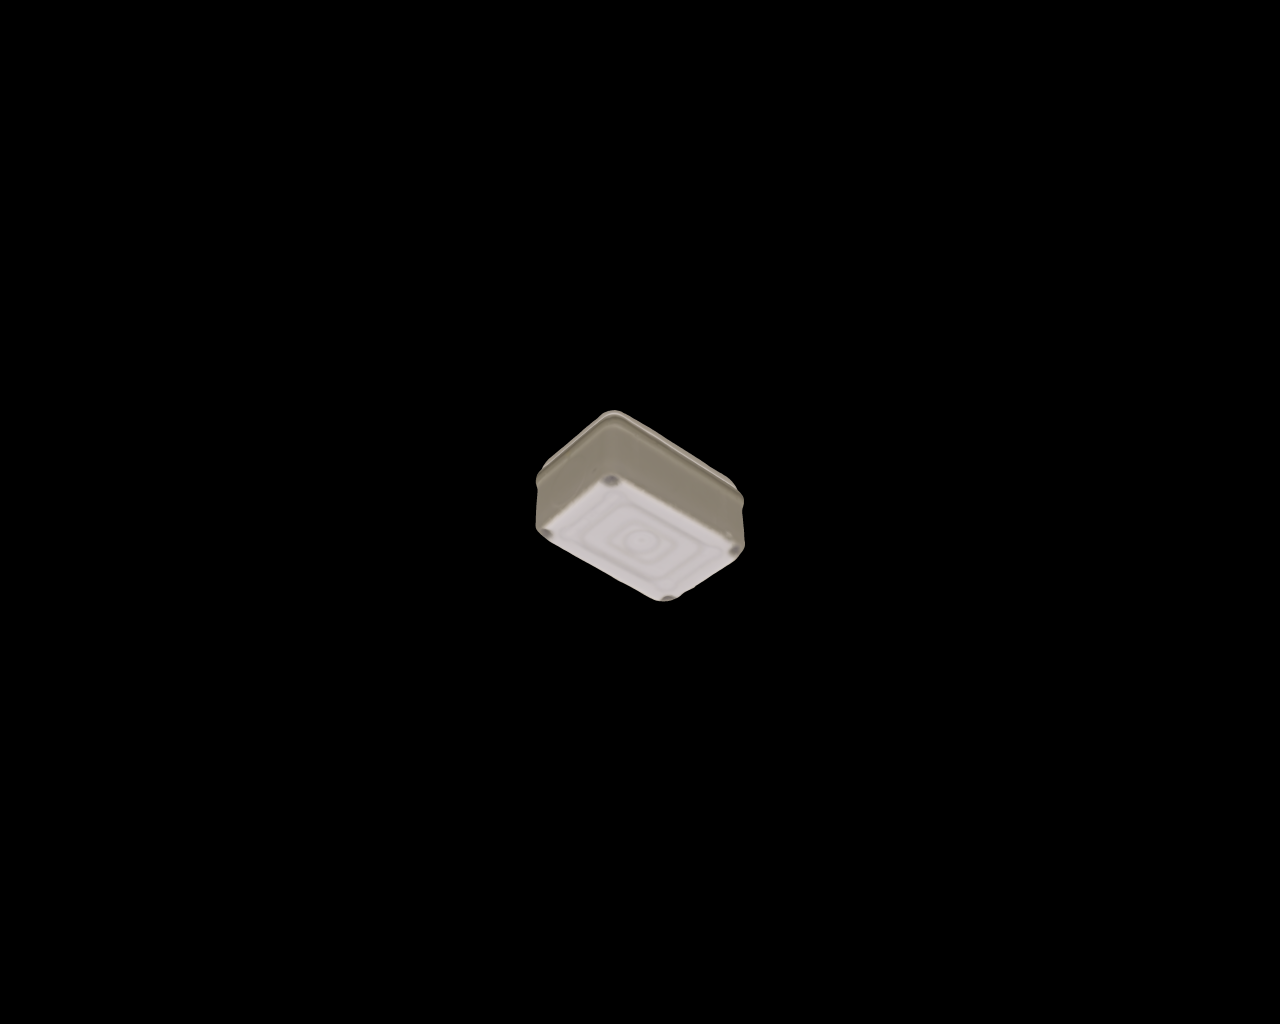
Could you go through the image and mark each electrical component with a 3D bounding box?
[{"bbox_3d":[0.001,-0.003,0.650,0.113,0.057,0.078,31,-50,-30],"label":"electrical component"}]
